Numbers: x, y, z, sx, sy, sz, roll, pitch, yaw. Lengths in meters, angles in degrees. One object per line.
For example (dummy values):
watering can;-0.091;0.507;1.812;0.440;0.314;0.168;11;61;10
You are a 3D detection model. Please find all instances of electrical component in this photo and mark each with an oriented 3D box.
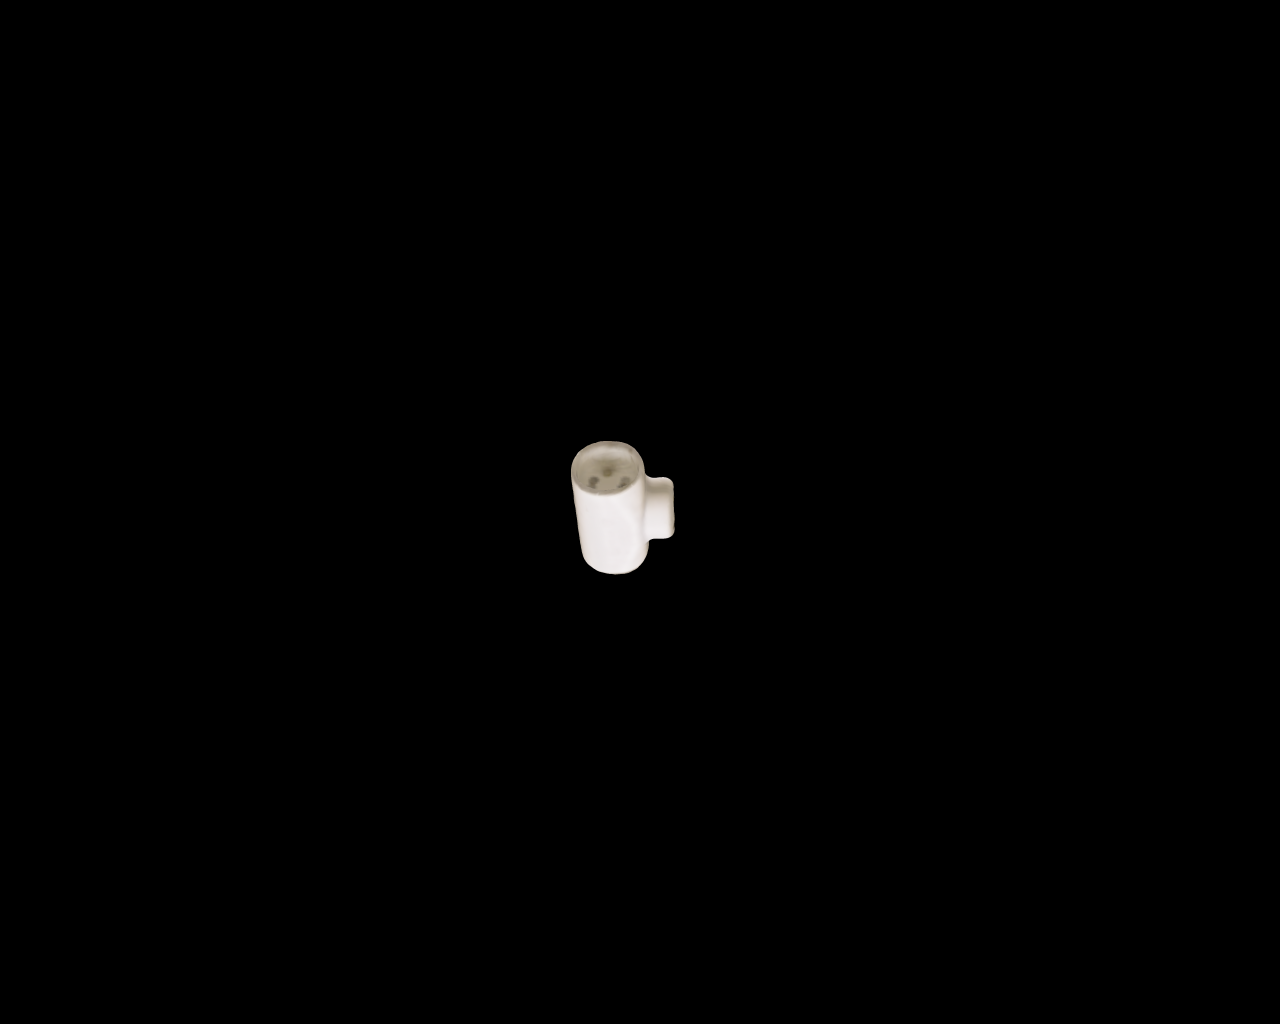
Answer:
electrical component;0.001;-0.003;0.650;0.079;0.044;0.077;-2;-40;2
